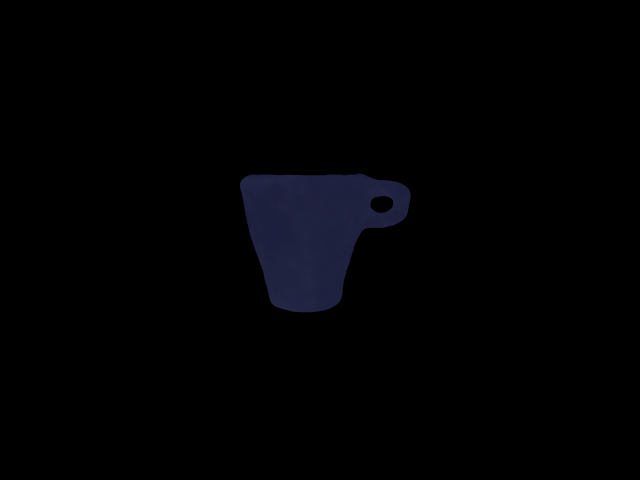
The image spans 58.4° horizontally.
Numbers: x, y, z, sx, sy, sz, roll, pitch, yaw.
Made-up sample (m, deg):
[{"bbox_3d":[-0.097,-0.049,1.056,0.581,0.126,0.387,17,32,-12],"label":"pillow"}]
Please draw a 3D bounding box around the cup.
[{"bbox_3d":[0.004,0.001,0.400,0.117,0.095,0.092,2,7,14],"label":"cup"}]
